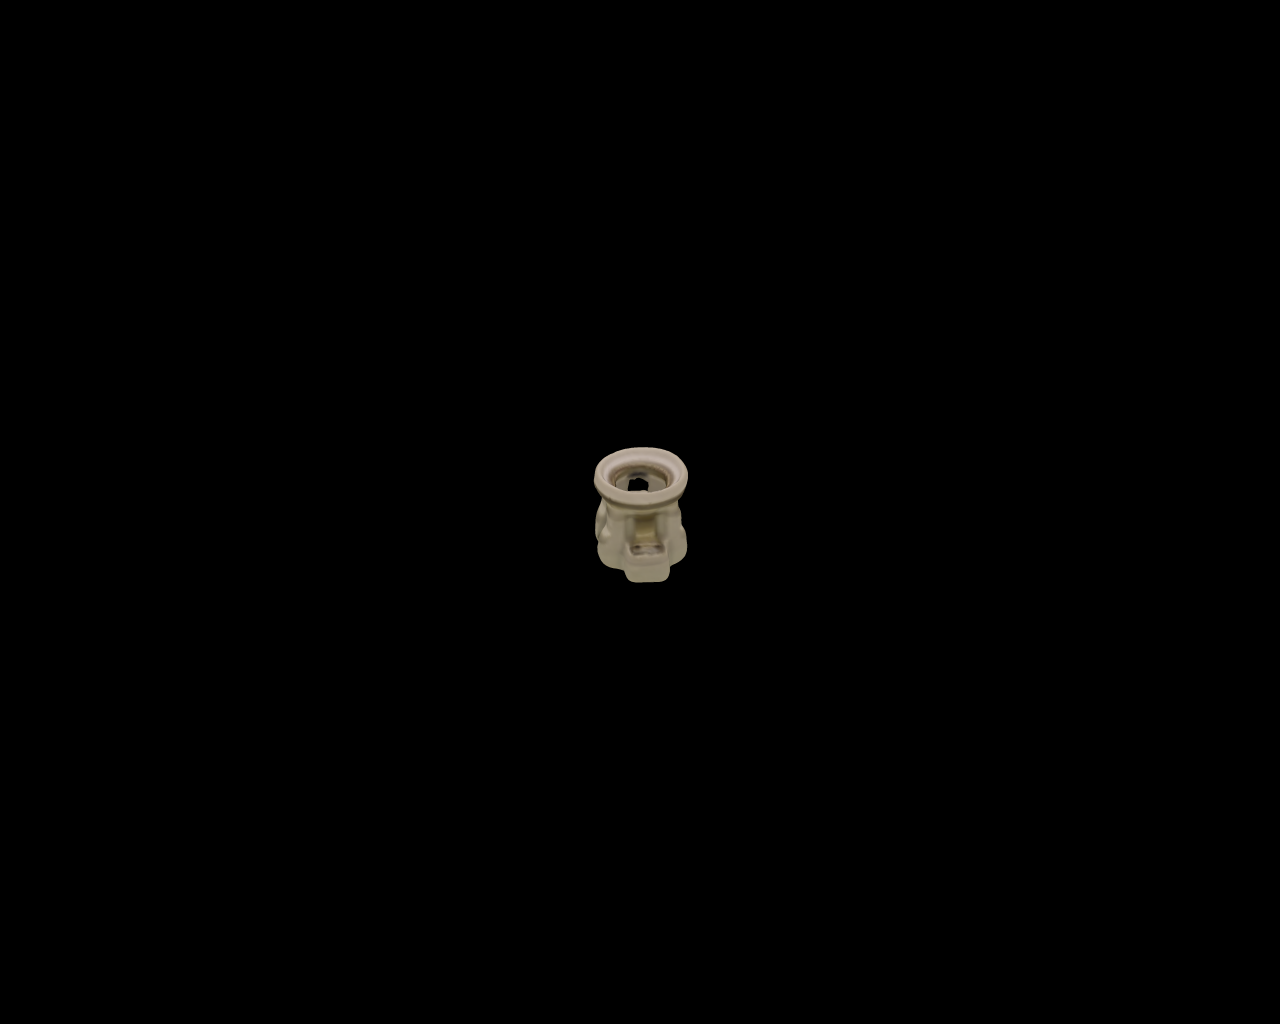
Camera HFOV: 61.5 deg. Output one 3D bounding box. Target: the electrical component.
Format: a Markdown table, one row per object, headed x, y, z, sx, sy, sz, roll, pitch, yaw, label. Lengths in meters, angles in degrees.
| x | y | z | sx | sy | sz | roll | pitch | yaw | label |
| --- | --- | --- | --- | --- | --- | --- | --- | --- | --- |
| 0.001 | -0.003 | 0.650 | 0.058 | 0.056 | 0.078 | -3 | 34 | -5 | electrical component |
